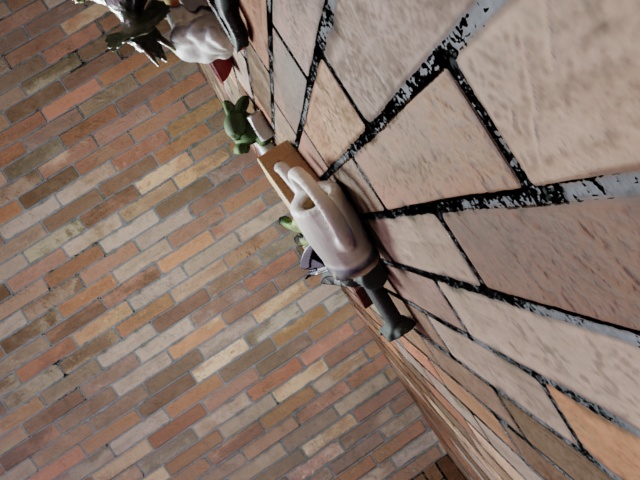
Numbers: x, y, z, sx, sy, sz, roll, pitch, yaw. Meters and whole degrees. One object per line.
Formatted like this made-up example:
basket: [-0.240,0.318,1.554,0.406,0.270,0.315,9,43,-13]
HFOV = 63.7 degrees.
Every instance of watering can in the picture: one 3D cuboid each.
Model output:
watering can: [0.003,-0.049,0.977,0.221,0.104,0.352,58,176,-22]

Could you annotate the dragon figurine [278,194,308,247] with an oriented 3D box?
dragon figurine: [0.007,-0.010,1.470,0.404,0.123,0.245,48,173,-31]

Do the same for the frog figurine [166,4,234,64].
frog figurine: [-0.220,-0.389,1.007,0.162,0.121,0.137,45,-157,31]
